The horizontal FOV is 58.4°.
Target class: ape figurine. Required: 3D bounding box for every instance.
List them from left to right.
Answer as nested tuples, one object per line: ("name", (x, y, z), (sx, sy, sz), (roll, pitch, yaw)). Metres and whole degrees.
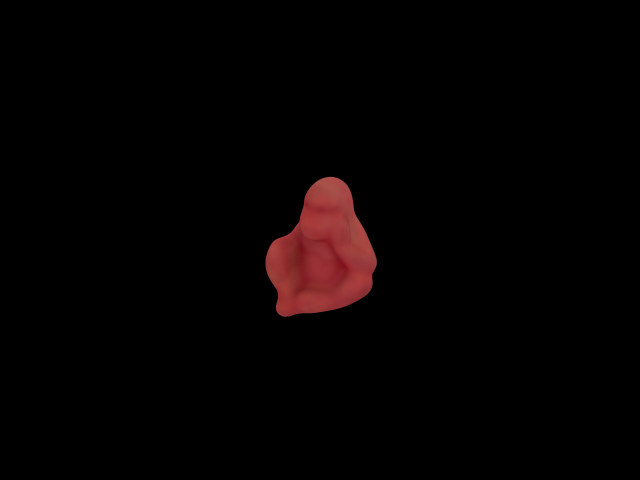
("ape figurine", (0.004, 0.001, 0.400), (0.077, 0.092, 0.076), (13, 26, 29))
